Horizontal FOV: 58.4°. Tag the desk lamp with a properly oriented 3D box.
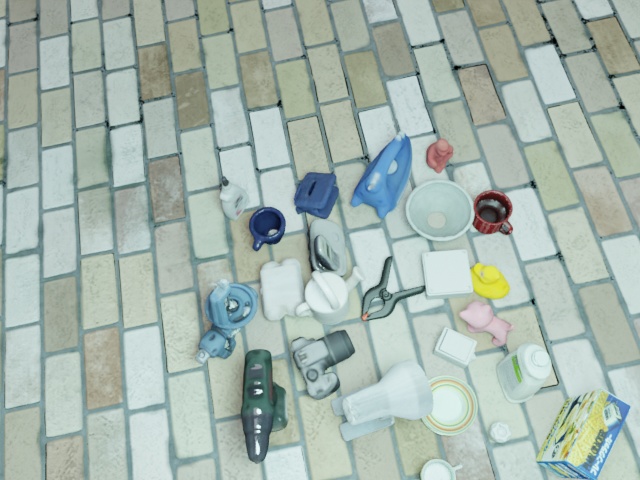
[{"bbox_3d":[0.127,0.346,1.209,0.203,0.214,0.118,-21,68,-3],"label":"desk lamp"}]

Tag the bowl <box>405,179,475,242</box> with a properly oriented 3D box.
[{"bbox_3d":[0.296,-0.063,1.428,0.167,0.075,0.167,-2,69,4],"label":"bowl"}]

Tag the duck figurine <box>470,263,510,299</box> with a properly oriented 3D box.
[{"bbox_3d":[0.403,0.091,1.353,0.104,0.086,0.077,35,75,16],"label":"duck figurine"}]

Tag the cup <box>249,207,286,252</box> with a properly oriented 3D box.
[{"bbox_3d":[-0.130,-0.013,1.432,0.091,0.095,0.118,21,72,12],"label":"cup"}]

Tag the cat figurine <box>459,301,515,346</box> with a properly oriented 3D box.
[{"bbox_3d":[0.381,0.182,1.303,0.127,0.118,0.067,23,73,13],"label":"cat figurine"}]

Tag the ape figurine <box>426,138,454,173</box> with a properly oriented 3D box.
[{"bbox_3d":[0.311,-0.228,1.481,0.078,0.092,0.076,-20,68,-3],"label":"ape figurine"}]

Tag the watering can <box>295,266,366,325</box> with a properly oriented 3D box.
[{"bbox_3d":[0.021,0.120,1.315,0.100,0.194,0.173,35,76,17],"label":"watering can"}]

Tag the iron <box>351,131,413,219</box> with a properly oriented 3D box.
[{"bbox_3d":[0.173,-0.192,1.452,0.118,0.141,0.258,23,73,13],"label":"iron"}]

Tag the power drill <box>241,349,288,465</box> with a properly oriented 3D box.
[{"bbox_3d":[-0.120,0.358,1.227,0.075,0.208,0.229,-7,68,3],"label":"power drill"}]

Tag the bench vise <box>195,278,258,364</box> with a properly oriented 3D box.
[{"bbox_3d":[-0.213,0.180,1.297,0.121,0.220,0.207,8,70,8],"label":"bench vise"}]

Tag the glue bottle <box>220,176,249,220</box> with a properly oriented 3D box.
[{"bbox_3d":[-0.223,-0.115,1.437,0.037,0.173,0.078,24,73,13],"label":"glue bottle"}]

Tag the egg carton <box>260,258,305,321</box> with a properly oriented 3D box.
[{"bbox_3d":[-0.091,0.120,1.391,0.107,0.069,0.150,-11,68,1],"label":"egg carton"}]

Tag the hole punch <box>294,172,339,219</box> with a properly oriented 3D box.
[{"bbox_3d":[-0.012,-0.119,1.466,0.101,0.091,0.109,17,71,11],"label":"hole punch"}]

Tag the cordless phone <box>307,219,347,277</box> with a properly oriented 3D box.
[{"bbox_3d":[0.013,0.005,1.365,0.094,0.185,0.147,-9,68,2],"label":"cordless phone"}]

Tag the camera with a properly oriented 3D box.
[{"bbox_3d":[0.015,0.272,1.307,0.137,0.101,0.143,-25,69,-5],"label":"camera"}]
